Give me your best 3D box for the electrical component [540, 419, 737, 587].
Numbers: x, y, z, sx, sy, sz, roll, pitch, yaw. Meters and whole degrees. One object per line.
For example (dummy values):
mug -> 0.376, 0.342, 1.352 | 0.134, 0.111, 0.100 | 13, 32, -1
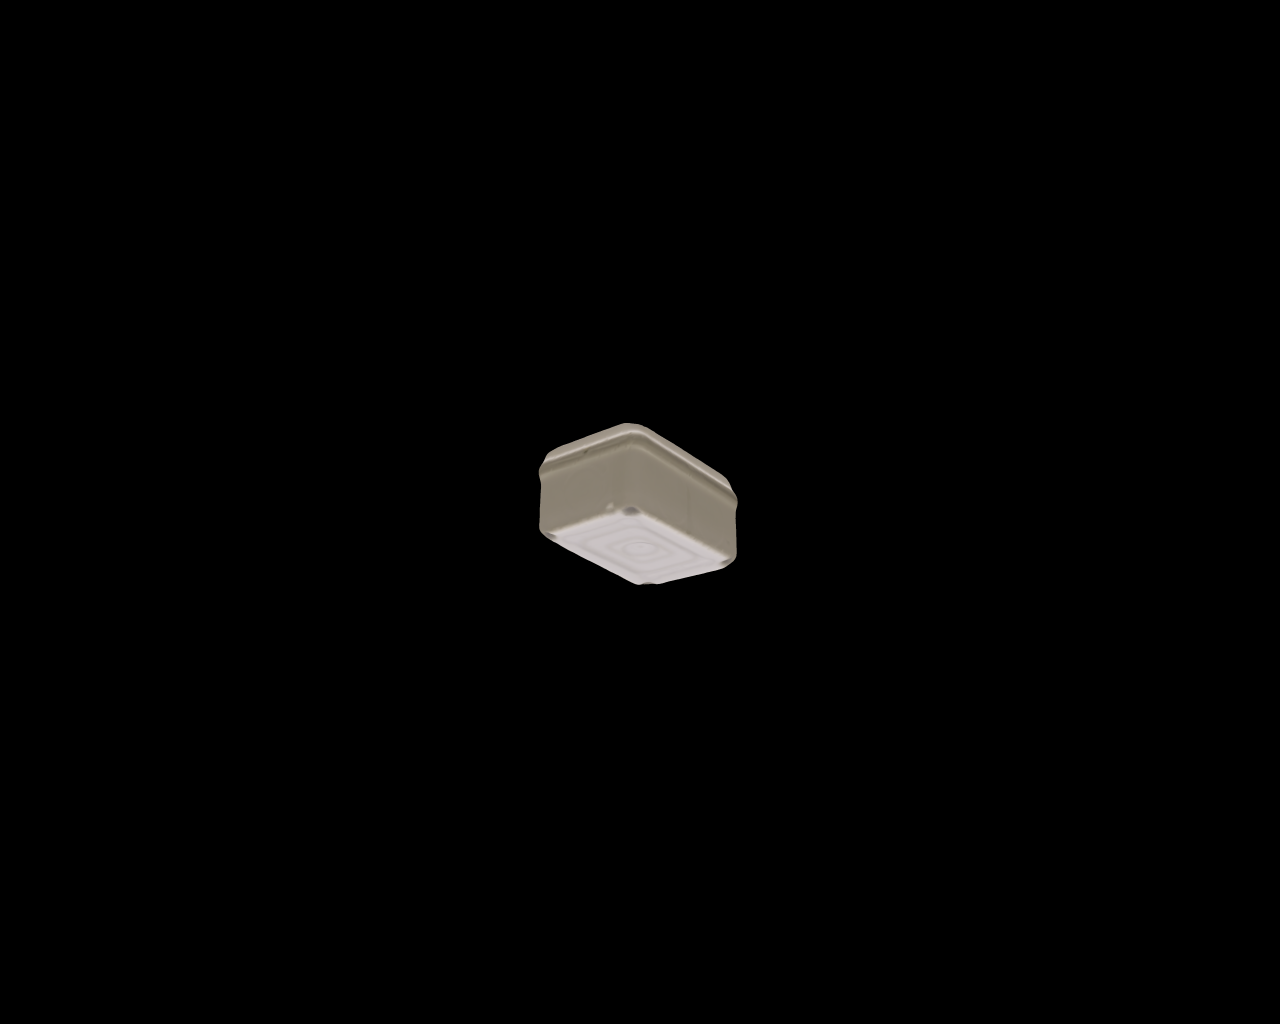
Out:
electrical component -> 0.001, -0.003, 0.650 | 0.078, 0.057, 0.113 | -17, -29, 32
